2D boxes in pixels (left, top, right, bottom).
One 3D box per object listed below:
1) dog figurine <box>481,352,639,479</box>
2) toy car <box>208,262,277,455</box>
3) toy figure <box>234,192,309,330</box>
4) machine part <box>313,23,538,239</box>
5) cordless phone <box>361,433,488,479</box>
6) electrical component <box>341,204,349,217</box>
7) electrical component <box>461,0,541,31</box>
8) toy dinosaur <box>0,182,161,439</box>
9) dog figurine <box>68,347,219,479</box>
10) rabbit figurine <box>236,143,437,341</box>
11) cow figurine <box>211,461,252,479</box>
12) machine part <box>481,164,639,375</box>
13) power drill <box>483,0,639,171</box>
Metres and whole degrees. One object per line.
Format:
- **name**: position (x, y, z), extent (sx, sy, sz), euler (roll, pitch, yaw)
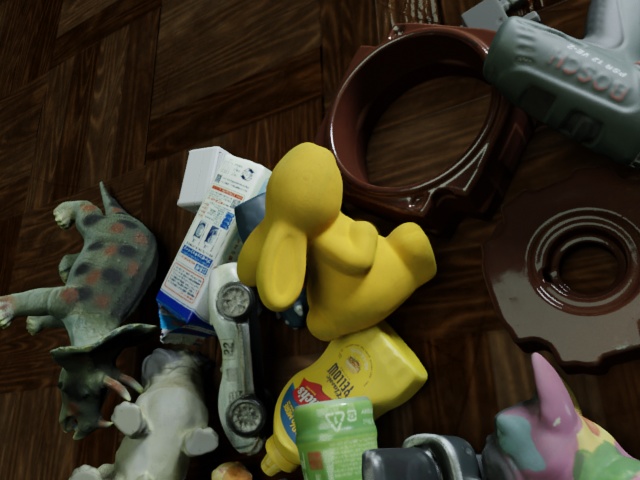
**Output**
- **dog figurine**: position (0.221, 0.177, 0.366), extent (0.191, 0.108, 0.219), euler (-29, 56, 22)
- **toy car**: position (-0.084, 0.125, 0.577), extent (0.056, 0.073, 0.201), euler (-7, 82, 5)
- **toy figure**: position (-0.045, 0.024, 0.601), extent (0.058, 0.064, 0.154), euler (-24, 98, -7)
- **machine part**: position (0.105, -0.118, 0.561), extent (0.202, 0.087, 0.201), euler (23, 87, 38)
- **cordless phone**: position (0.080, 0.218, 0.392), extent (0.089, 0.184, 0.146), euler (-14, 65, 24)
- **electrical component**: position (-0.002, -0.025, 0.602), extent (0.048, 0.074, 0.119), euler (-30, 55, 21)
- **electrical component**: position (0.186, -0.231, 0.588), extent (0.094, 0.021, 0.063), euler (-25, 61, 22)
- **toy dinosaur**: position (-0.287, 0.046, 0.731), extent (0.192, 0.131, 0.405), euler (4, 50, 1)
- **dog figurine**: position (-0.177, 0.218, 0.587), extent (0.172, 0.121, 0.190), euler (-57, 10, -1)
- **rabbit figurine**: position (-0.001, -0.002, 0.502), extent (0.162, 0.173, 0.122), euler (-34, 27, -14)
- **cow figurine**: position (-0.111, 0.317, 0.554), extent (0.098, 0.068, 0.167), euler (-17, 62, 39)
- **machine part**: position (0.224, 0.023, 0.450), extent (0.179, 0.056, 0.179), euler (-13, 65, 30)
- **power drill**: position (0.269, -0.152, 0.441), extent (0.232, 0.086, 0.207), euler (27, 78, 15)
